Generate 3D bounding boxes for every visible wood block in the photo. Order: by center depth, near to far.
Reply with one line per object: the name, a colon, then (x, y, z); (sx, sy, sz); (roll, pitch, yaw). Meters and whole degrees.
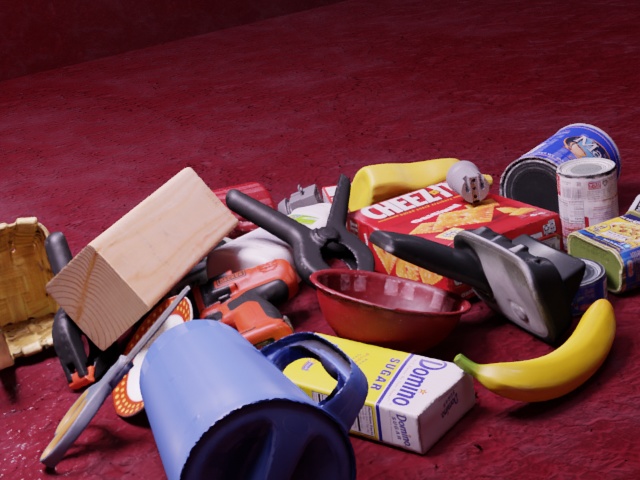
wood block: (-0.184, 0.015, 1.139); (0.091, 0.090, 0.205); (-39, 6, 34)

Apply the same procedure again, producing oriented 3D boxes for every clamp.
clamp: (-0.240, 0.081, 1.137); (0.039, 0.171, 0.120); (-29, -34, 35)
clamp: (-0.008, 0.001, 1.211); (0.164, 0.036, 0.210); (-5, 46, -23)

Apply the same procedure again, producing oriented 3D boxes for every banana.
banana: (0.211, 0.103, 0.953); (0.197, 0.070, 0.037); (-14, -22, -35)

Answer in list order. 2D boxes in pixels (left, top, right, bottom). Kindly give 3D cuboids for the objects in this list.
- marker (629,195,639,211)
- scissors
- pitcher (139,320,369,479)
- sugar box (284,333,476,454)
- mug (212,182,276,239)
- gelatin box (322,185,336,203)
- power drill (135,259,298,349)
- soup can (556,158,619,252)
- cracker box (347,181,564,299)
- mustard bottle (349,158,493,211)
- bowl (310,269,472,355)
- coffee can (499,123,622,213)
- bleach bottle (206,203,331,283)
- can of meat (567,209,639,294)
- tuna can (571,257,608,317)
marker: (0.379, -0.027, 1.294); (0.020, 0.020, 0.120); (3, 23, 29)
scissors: (-0.187, 0.120, 0.975); (0.201, 0.016, 0.096); (-53, 12, -9)
pitcher: (-0.065, 0.141, 0.858); (0.149, 0.145, 0.243); (0, 14, -20)
sugar box: (0.041, 0.133, 0.959); (0.177, 0.048, 0.093); (6, 25, 37)
mug: (-0.103, -0.029, 1.392); (0.081, 0.093, 0.117); (-15, 14, -31)
gelatin box: (0.046, -0.054, 1.488); (0.073, 0.030, 0.089); (-9, 20, -6)
power drill: (-0.101, 0.092, 1.097); (0.184, 0.057, 0.188); (-23, 24, -2)
soup can: (0.309, -0.037, 1.227); (0.068, 0.102, 0.068); (-8, 20, 3)
cracker box: (0.153, -0.004, 1.247); (0.164, 0.072, 0.214); (-17, 21, -24)
mustard bottle: (0.138, -0.067, 1.396); (0.191, 0.096, 0.058); (-7, 58, -19)
bowl: (0.065, 0.075, 1.053); (0.162, 0.055, 0.162); (9, 9, -2)
coffee can: (0.303, -0.078, 1.340); (0.103, 0.103, 0.140); (7, 26, 37)
bleach bottle: (-0.029, 0.006, 1.312); (0.103, 0.068, 0.250); (8, 23, 30)
can of meat: (0.329, 0.013, 1.151); (0.083, 0.057, 0.102); (-17, 22, -18)
tuna can: (0.257, 0.048, 1.118); (0.086, 0.034, 0.086); (-8, 20, 3)
